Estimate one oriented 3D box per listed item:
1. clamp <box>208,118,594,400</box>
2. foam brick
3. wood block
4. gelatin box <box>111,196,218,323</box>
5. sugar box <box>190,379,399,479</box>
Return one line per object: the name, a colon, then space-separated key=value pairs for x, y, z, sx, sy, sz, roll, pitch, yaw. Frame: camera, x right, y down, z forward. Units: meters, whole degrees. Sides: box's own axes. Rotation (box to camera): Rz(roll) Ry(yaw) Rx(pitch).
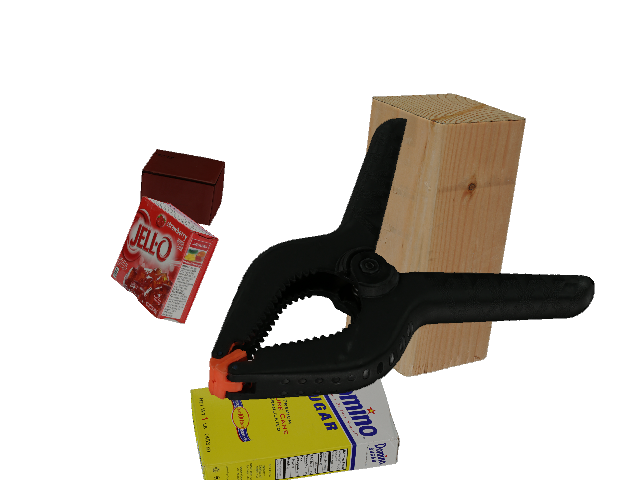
clamp: x=0.022 y=0.015 z=0.578 sx=0.209 sy=0.165 sz=0.036 roll=-24 pitch=-33 yaw=-24
foam brick: x=-0.143 y=-0.056 z=1.109 sx=0.078 sy=0.051 sz=0.053 roll=11 pitch=31 yaw=5
wood block: x=0.090 y=-0.007 z=0.864 sx=0.090 sy=0.206 sz=0.090 roll=-7 pitch=24 yaw=-34
gelatin box: x=-0.124 y=0.014 z=0.839 sx=0.030 sy=0.073 sz=0.089 roll=17 pitch=11 yaw=-40
sugar box: x=-0.025 y=0.168 z=0.968 sx=0.176 sy=0.048 sz=0.093 roll=-9 pitch=43 yaw=-9
